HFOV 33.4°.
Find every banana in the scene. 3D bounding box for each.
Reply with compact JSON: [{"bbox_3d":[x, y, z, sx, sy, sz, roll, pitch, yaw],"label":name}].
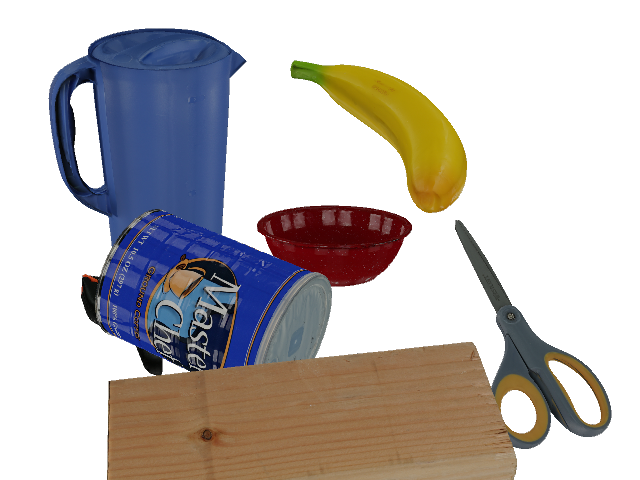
[{"bbox_3d":[0.048,-0.067,0.665,0.069,0.037,0.198,-12,33,-20],"label":"banana"}]

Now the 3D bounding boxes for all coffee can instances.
[{"bbox_3d":[-0.077,0.048,0.778,0.140,0.103,0.102,22,8,20],"label":"coffee can"}]

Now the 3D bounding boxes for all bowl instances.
[{"bbox_3d":[0.015,0.008,1.110,0.162,0.055,0.162,0,16,0],"label":"bowl"}]

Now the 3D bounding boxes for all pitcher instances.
[{"bbox_3d":[-0.162,-0.075,1.033,0.149,0.243,0.144,10,27,15],"label":"pitcher"}]

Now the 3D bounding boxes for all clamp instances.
[{"bbox_3d":[-0.192,0.085,1.159,0.210,0.036,0.164,18,20,26],"label":"clamp"}]

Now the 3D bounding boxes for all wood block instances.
[{"bbox_3d":[-0.008,0.126,0.588,0.206,0.090,0.091,-5,39,-6],"label":"wood block"}]

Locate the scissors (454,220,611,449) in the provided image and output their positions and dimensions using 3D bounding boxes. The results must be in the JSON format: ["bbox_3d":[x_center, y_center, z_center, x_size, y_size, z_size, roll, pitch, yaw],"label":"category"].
[{"bbox_3d":[0.133,0.075,0.807,0.096,0.202,0.016,-31,-27,-20],"label":"scissors"}]
